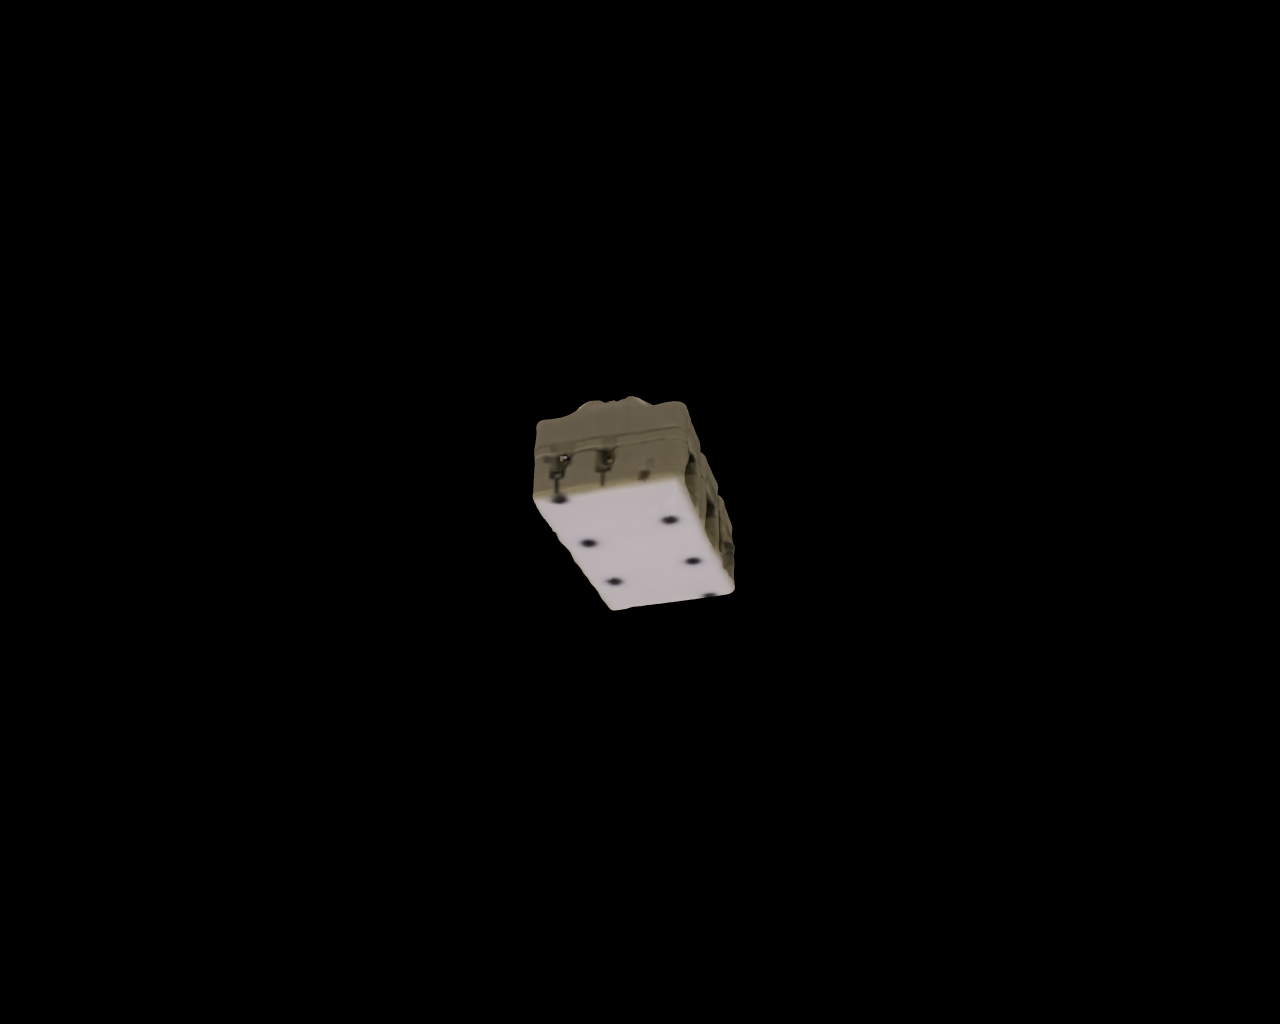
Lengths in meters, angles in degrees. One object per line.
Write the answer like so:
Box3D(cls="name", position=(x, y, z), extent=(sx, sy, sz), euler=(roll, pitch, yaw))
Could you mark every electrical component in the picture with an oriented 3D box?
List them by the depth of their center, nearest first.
Box3D(cls="electrical component", position=(0.001, -0.003, 0.650), extent=(0.089, 0.062, 0.150), euler=(-8, -31, 13))
